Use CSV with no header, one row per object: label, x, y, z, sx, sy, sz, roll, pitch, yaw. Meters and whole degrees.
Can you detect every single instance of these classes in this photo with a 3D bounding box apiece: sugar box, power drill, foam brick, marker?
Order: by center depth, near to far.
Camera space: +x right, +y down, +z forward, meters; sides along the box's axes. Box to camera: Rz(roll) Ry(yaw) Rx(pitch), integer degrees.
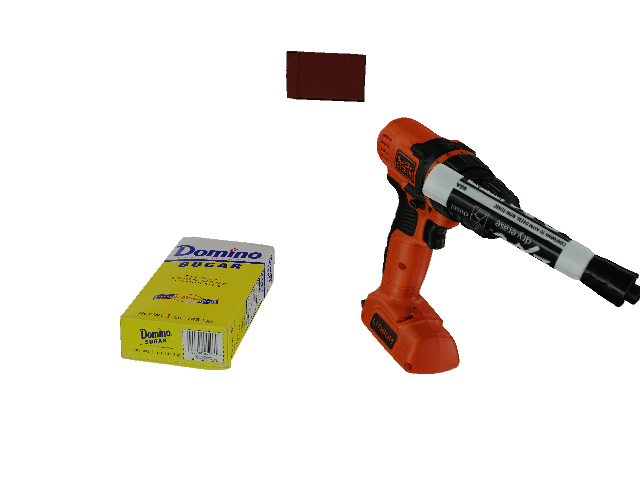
marker,0.106,-0.003,0.537,0.121,0.020,0.020,32,12,20
power drill,0.092,0.011,0.867,0.057,0.188,0.185,-2,25,-22
sugar box,-0.103,0.050,0.937,0.093,0.048,0.176,6,26,8
foam brick,0.005,-0.178,1.156,0.078,0.051,0.053,0,11,-14
